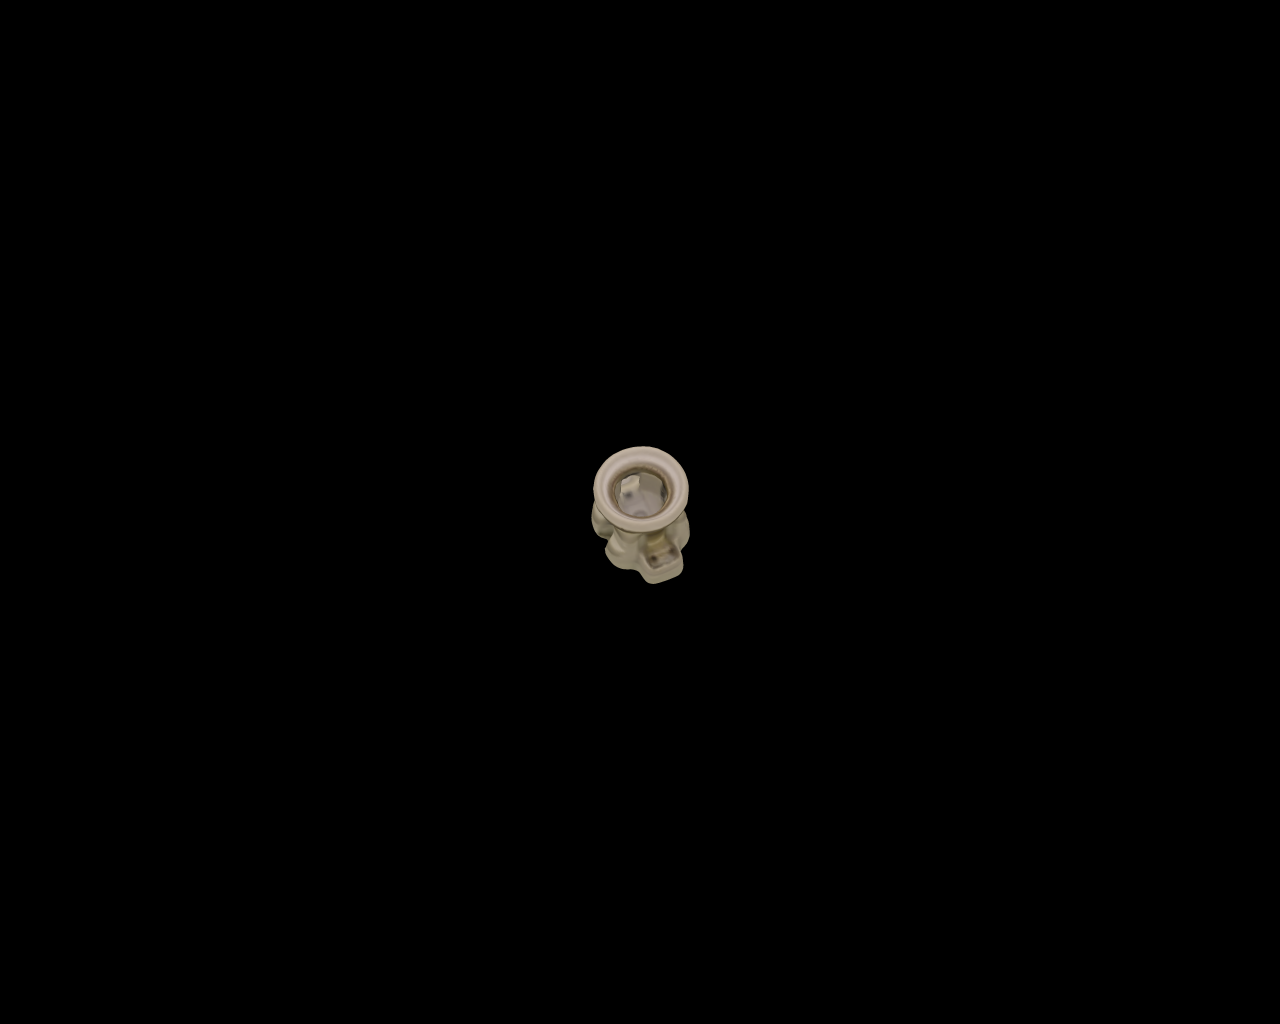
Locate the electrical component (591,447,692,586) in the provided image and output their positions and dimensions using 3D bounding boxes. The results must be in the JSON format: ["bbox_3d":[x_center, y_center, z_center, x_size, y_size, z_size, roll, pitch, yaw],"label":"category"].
[{"bbox_3d":[0.001,-0.003,0.650,0.058,0.078,0.056,-21,-28,-12],"label":"electrical component"}]
